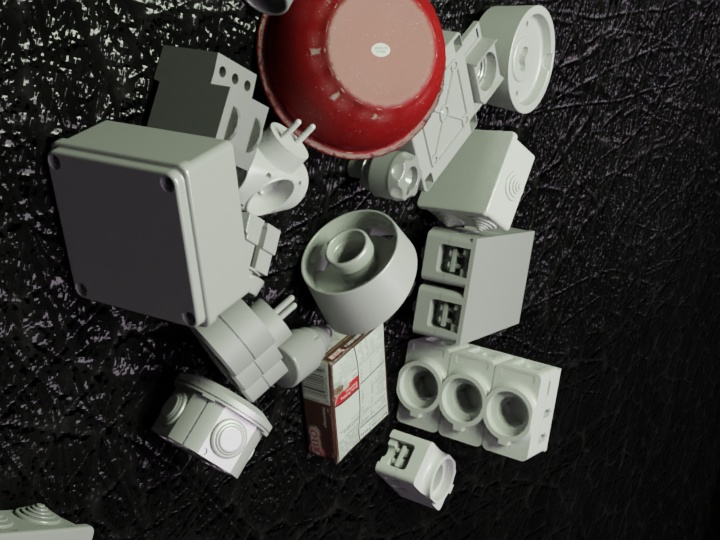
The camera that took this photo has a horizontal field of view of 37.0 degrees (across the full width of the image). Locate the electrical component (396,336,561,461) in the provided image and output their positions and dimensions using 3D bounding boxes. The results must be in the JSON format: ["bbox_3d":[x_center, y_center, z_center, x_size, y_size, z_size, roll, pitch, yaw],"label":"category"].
[{"bbox_3d":[0.118,0.128,1.103,0.062,0.150,0.089,-7,108,-58],"label":"electrical component"}]

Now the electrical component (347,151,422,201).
[{"bbox_3d":[0.019,-0.085,0.939,0.043,0.062,0.043,-30,127,-50],"label":"electrical component"}]

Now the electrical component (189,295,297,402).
[{"bbox_3d":[-0.075,0.046,0.795,0.074,0.052,0.138,-41,164,-11],"label":"electrical component"}]

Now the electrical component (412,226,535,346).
[{"bbox_3d":[0.118,0.009,1.126,0.186,0.060,0.105,-9,110,-64],"label":"electrical component"}]

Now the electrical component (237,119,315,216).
[{"bbox_3d":[-0.065,-0.082,0.799,0.079,0.044,0.077,-43,156,21],"label":"electrical component"}]

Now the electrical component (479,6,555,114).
[{"bbox_3d":[0.149,-0.217,1.098,0.108,0.060,0.108,-30,127,-50],"label":"electrical component"}]

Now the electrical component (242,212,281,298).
[{"bbox_3d":[-0.092,-0.011,0.807,0.066,0.048,0.055,33,67,-58],"label":"electrical component"}]

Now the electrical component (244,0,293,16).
[{"bbox_3d":[-0.061,-0.214,0.779,0.046,0.040,0.040,-66,148,-25],"label":"electrical component"}]

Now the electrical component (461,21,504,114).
[{"bbox_3d":[0.097,-0.192,1.021,0.042,0.064,0.081,-52,142,-31],"label":"electrical component"}]

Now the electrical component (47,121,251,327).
[{"bbox_3d":[-0.131,-0.030,0.674,0.056,0.109,0.108,-40,135,-48],"label":"electrical component"}]

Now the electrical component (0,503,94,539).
[{"bbox_3d":[-0.224,0.197,0.673,0.100,0.048,0.099,17,88,-59],"label":"electrical component"}]

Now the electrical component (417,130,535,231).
[{"bbox_3d":[0.116,-0.089,1.063,0.048,0.100,0.099,32,74,-45],"label":"electrical component"}]

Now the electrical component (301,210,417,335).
[{"bbox_3d":[0.000,0.000,0.914,0.099,0.099,0.064,-60,140,-25],"label":"electrical component"}]

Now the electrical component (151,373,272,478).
[{"bbox_3d":[-0.110,0.114,0.796,0.051,0.080,0.080,-60,146,-15],"label":"electrical component"}]

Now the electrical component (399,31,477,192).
[{"bbox_3d":[0.053,-0.146,0.975,0.108,0.056,0.108,-53,143,-32],"label":"electrical component"}]

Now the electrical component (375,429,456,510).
[{"bbox_3d":[0.064,0.214,1.143,0.050,0.056,0.089,-64,147,-19],"label":"electrical component"}]

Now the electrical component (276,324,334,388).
[{"bbox_3d":[-0.049,0.068,0.913,0.078,0.040,0.040,-36,131,-47],"label":"electrical component"}]
